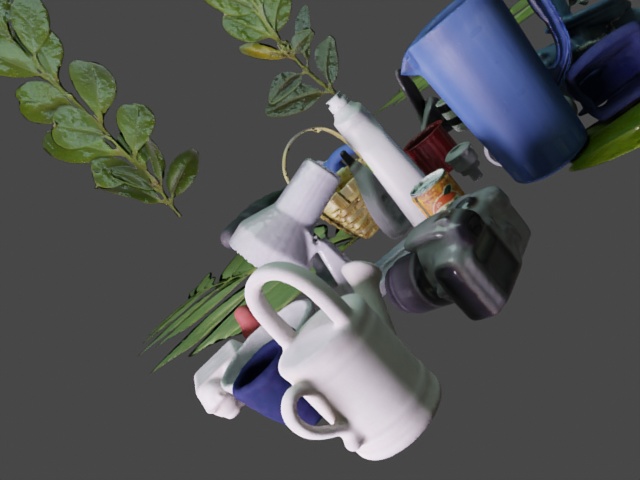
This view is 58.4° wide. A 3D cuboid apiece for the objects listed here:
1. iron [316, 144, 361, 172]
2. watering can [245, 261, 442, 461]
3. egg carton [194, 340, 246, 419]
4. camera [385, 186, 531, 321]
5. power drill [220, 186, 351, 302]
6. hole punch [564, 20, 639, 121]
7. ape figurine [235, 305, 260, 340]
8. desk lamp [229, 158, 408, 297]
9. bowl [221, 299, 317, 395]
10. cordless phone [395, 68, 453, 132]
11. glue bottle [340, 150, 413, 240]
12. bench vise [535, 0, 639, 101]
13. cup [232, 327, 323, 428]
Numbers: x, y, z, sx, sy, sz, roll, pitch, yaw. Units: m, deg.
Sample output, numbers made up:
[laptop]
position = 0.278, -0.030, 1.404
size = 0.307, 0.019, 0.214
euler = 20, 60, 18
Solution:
[iron]
position = 0.100, -0.190, 1.429
size = 0.257, 0.141, 0.119
euler = -29, 17, 50
[watering can]
position = 0.012, 0.091, 0.520
size = 0.100, 0.194, 0.173
euler = -37, 13, 26
[egg carton]
position = -0.144, 0.218, 0.905
size = 0.107, 0.069, 0.150
euler = -44, 11, -10
[camera]
position = 0.136, 0.017, 0.622
size = 0.136, 0.101, 0.143
euler = -30, 16, 47
[power drill]
position = -0.048, 0.005, 1.024
size = 0.075, 0.208, 0.230
euler = -32, 15, 41
[hole punch]
position = 0.370, -0.220, 0.740
size = 0.108, 0.091, 0.101
euler = -38, 12, 20
[ape figurine]
position = -0.109, 0.148, 0.991
size = 0.077, 0.092, 0.076
euler = -33, 14, 39
[desk lamp]
position = 0.008, 0.003, 0.823
size = 0.203, 0.214, 0.118
euler = -42, 11, 3
[bowl]
position = -0.051, 0.162, 0.783
size = 0.167, 0.075, 0.167
euler = -40, 11, 10
[cordless phone]
position = 0.231, -0.319, 1.353
size = 0.094, 0.185, 0.147
euler = -39, 12, 17
[glue bottle]
position = 0.094, -0.086, 0.969
size = 0.078, 0.173, 0.037
euler = -49, 13, -32
[bench vise]
position = 0.363, -0.329, 0.839
size = 0.208, 0.220, 0.121
euler = -47, 12, -24
[cup]
position = -0.033, 0.164, 0.661
size = 0.091, 0.095, 0.118
euler = -34, 14, 35
